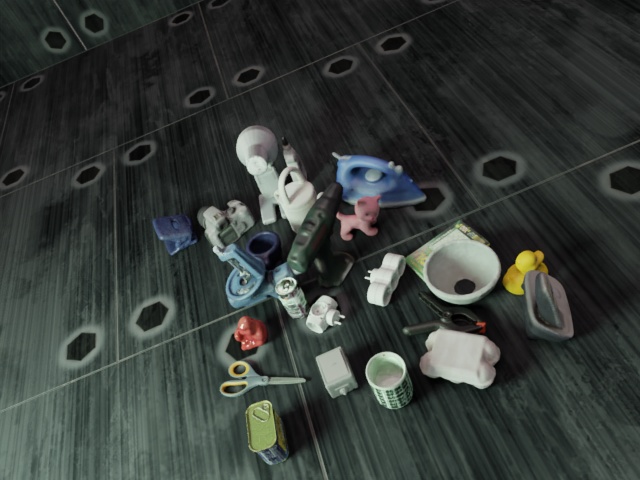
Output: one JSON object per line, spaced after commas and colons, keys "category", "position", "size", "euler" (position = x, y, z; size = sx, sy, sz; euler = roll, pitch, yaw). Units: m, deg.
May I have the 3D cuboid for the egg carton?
{"category": "egg carton", "position": [0.280, 0.238, 1.150], "size": [0.150, 0.070, 0.107], "euler": [6, 52, 26]}

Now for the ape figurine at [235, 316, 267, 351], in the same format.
{"category": "ape figurine", "position": [-0.164, 0.211, 1.338], "size": [0.077, 0.092, 0.076], "euler": [21, 60, 35]}

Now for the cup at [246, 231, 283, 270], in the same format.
{"category": "cup", "position": [-0.130, 0.046, 1.472], "size": [0.091, 0.095, 0.117], "euler": [-21, 45, 3]}

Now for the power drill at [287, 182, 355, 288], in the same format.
{"category": "power drill", "position": [0.013, 0.005, 1.372], "size": [0.075, 0.209, 0.230], "euler": [14, 56, 32]}

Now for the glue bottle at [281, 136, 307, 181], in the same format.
{"category": "glue bottle", "position": [-0.079, -0.230, 1.647], "size": [0.037, 0.173, 0.078], "euler": [-15, 46, 9]}

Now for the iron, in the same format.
{"category": "iron", "position": [0.151, -0.171, 1.523], "size": [0.257, 0.142, 0.119], "euler": [9, 54, 29]}

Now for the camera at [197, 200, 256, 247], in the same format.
{"category": "camera", "position": [-0.283, -0.064, 1.630], "size": [0.143, 0.101, 0.136], "euler": [-41, 47, -16]}

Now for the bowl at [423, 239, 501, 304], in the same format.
{"category": "bowl", "position": [0.317, 0.083, 1.272], "size": [0.167, 0.075, 0.167], "euler": [-11, 47, 12]}

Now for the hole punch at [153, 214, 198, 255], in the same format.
{"category": "hole punch", "position": [-0.419, -0.030, 1.661], "size": [0.101, 0.091, 0.108], "euler": [-30, 45, -6]}

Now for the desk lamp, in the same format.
{"category": "desk lamp", "position": [-0.154, -0.191, 1.613], "size": [0.118, 0.214, 0.203], "euler": [-20, 45, 4]}

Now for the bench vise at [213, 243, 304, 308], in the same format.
{"category": "bench vise", "position": [-0.151, 0.066, 1.374], "size": [0.207, 0.220, 0.121], "euler": [-26, 45, -2]}

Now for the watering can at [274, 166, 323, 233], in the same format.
{"category": "watering can", "position": [-0.051, -0.112, 1.514], "size": [0.172, 0.194, 0.101], "euler": [-4, 48, 19]}

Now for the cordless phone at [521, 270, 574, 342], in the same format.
{"category": "cordless phone", "position": [0.444, 0.102, 1.125], "size": [0.094, 0.185, 0.147], "euler": [-9, 47, 15]}

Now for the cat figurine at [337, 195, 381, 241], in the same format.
{"category": "cat figurine", "position": [0.102, -0.067, 1.465], "size": [0.127, 0.118, 0.067], "euler": [-12, 46, 11]}

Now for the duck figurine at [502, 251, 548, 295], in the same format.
{"category": "duck figurine", "position": [0.440, 0.062, 1.233], "size": [0.104, 0.086, 0.077], "euler": [-30, 45, -6]}
